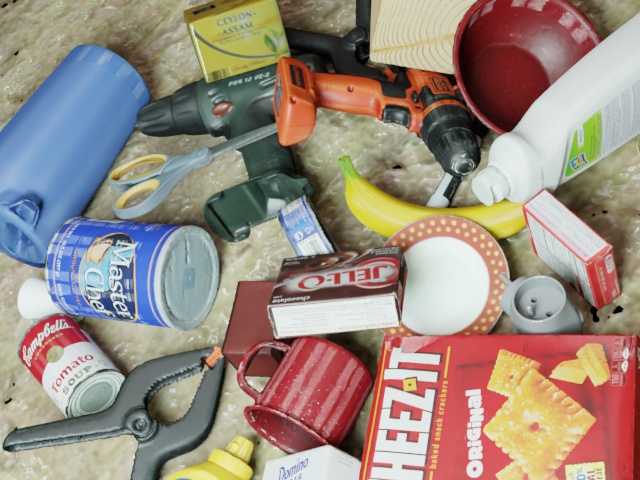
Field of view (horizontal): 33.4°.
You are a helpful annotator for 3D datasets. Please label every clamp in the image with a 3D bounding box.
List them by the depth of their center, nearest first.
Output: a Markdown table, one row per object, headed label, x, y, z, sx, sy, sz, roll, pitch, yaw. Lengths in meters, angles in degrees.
| label | x | y | z | sx | sy | sz | roll | pitch | yaw |
| --- | --- | --- | --- | --- | --- | --- | --- | --- | --- |
| clamp | -0.173 | 0.170 | 0.974 | 0.164 | 0.036 | 0.209 | 36 | 71 | 11 |
| clamp | 0.047 | -0.223 | 1.177 | 0.120 | 0.039 | 0.172 | -45 | 57 | -4 |

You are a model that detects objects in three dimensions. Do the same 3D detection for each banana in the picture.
| label | x | y | z | sx | sy | sz | roll | pitch | yaw |
| --- | --- | --- | --- | --- | --- | --- | --- | --- | --- |
| banana | 0.104 | -0.025 | 0.994 | 0.198 | 0.070 | 0.037 | 14 | 34 | 18 |

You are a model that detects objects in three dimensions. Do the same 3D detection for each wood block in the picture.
| label | x | y | z | sx | sy | sz | roll | pitch | yaw |
| --- | --- | --- | --- | --- | --- | --- | --- | --- | --- |
| wood block | 0.104 | -0.272 | 1.108 | 0.090 | 0.090 | 0.206 | 8 | 43 | -4 |

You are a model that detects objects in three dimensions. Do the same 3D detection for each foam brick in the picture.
| label | x | y | z | sx | sy | sz | roll | pitch | yaw |
| --- | --- | --- | --- | --- | --- | --- | --- | --- | --- |
| foam brick | -0.052 | 0.083 | 0.996 | 0.051 | 0.053 | 0.078 | -3 | 57 | 23 |

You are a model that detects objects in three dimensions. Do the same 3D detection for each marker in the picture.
| label | x | y | z | sx | sy | sz | roll | pitch | yaw |
| --- | --- | --- | --- | --- | --- | --- | --- | --- | --- |
| marker | 0.137 | -0.075 | 1.043 | 0.020 | 0.020 | 0.121 | 17 | 65 | 32 |

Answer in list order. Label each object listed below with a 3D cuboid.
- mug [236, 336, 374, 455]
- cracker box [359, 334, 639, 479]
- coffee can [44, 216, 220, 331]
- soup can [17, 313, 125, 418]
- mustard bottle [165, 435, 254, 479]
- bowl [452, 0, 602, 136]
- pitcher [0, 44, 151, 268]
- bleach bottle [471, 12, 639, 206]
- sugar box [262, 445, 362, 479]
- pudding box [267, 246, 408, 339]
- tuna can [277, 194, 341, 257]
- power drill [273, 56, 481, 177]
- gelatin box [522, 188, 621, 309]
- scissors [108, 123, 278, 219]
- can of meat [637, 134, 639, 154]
| label | x | y | z | sx | sy | sz | roll | pitch | yaw |
| --- | --- | --- | --- | --- | --- | --- | --- | --- | --- |
| mug | -0.016 | 0.130 | 0.914 | 0.117 | 0.093 | 0.081 | 33 | 64 | -1 |
| cracker box | 0.145 | 0.158 | 0.841 | 0.214 | 0.072 | 0.164 | -2 | 56 | 24 |
| coffee can | -0.186 | 0.032 | 1.060 | 0.140 | 0.102 | 0.102 | 5 | 59 | 27 |
| soup can | -0.241 | 0.127 | 1.041 | 0.068 | 0.068 | 0.102 | -44 | 52 | -10 |
| mustard bottle | -0.110 | 0.251 | 0.900 | 0.096 | 0.058 | 0.191 | 18 | 66 | 30 |
| bowl | 0.193 | -0.158 | 1.024 | 0.162 | 0.055 | 0.162 | 3 | 76 | -14 |
| pitcher | -0.300 | -0.098 | 1.198 | 0.149 | 0.145 | 0.242 | 20 | 63 | 20 |
| bleach bottle | 0.235 | -0.114 | 0.944 | 0.250 | 0.102 | 0.068 | -34 | 45 | -18 |
| sugar box | -0.021 | 0.257 | 0.842 | 0.094 | 0.048 | 0.176 | -26 | 40 | 48 |
| pudding box | 0.017 | 0.045 | 0.928 | 0.113 | 0.039 | 0.090 | -9 | 24 | 12 |
| tuna can | -0.007 | 0.001 | 1.012 | 0.034 | 0.086 | 0.086 | -29 | 50 | 5 |
| power drill | 0.053 | -0.120 | 1.027 | 0.187 | 0.057 | 0.184 | 4 | 32 | -11 |
| gelatin box | 0.216 | 0.008 | 0.913 | 0.030 | 0.073 | 0.089 | -37 | 50 | -6 |
| scissors | -0.127 | -0.069 | 1.062 | 0.202 | 0.016 | 0.096 | -11 | 43 | 21 |
| can of meat | 0.316 | -0.084 | 0.926 | 0.058 | 0.084 | 0.102 | 8 | 61 | 29 |
